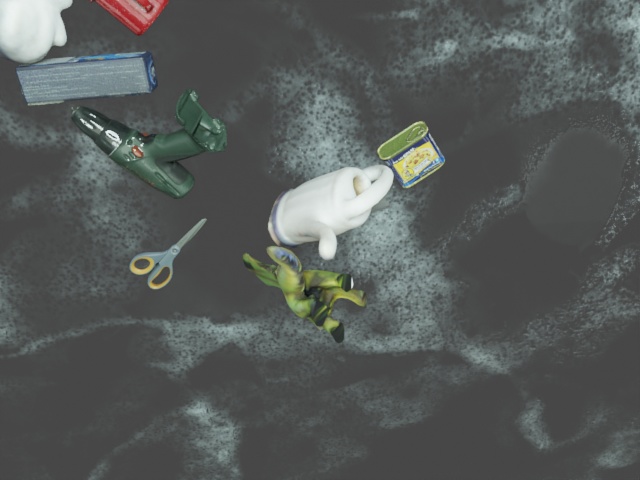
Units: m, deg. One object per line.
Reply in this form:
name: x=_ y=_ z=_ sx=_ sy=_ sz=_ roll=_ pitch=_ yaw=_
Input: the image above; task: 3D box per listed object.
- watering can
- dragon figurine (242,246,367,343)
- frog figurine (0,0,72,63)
watering can: x=0.003 y=-0.044 z=0.877 sx=0.222 sy=0.354 sz=0.103 roll=-18 pitch=108 yaw=32
dragon figurine: x=-0.060 y=0.085 z=0.991 sx=0.124 sy=0.244 sz=0.403 roll=-61 pitch=140 yaw=-19
frog figurine: x=-0.421 y=-0.340 z=0.758 sx=0.159 sy=0.125 sz=0.135 roll=-28 pitch=154 yaw=-1
